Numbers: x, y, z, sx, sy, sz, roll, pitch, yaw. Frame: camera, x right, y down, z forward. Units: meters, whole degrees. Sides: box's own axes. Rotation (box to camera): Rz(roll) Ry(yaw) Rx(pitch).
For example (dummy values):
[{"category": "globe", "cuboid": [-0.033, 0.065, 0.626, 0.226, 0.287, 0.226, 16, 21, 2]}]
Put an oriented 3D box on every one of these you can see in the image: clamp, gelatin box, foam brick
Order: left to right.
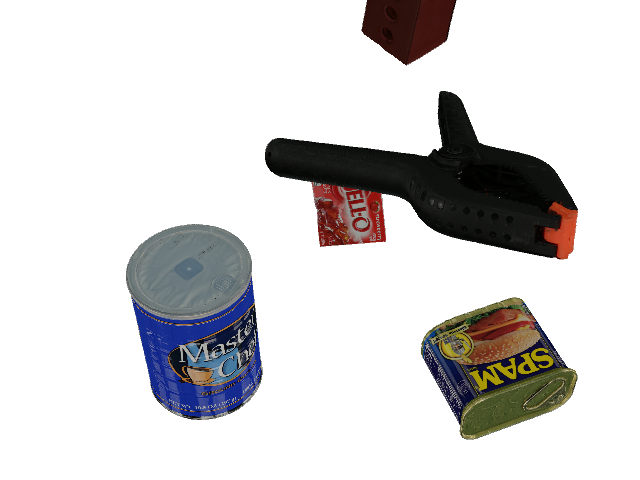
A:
[{"category": "gelatin box", "cuboid": [0.031, -0.039, 1.151, 0.073, 0.089, 0.030, -5, 29, 5]}, {"category": "foam brick", "cuboid": [0.071, -0.188, 0.834, 0.051, 0.053, 0.078, -37, -25, -28]}, {"category": "clamp", "cuboid": [0.073, -0.040, 0.678, 0.164, 0.036, 0.210, -16, 33, -24]}]

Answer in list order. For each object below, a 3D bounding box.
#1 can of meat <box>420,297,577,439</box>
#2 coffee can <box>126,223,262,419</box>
[{"category": "can of meat", "cuboid": [0.143, 0.102, 0.871, 0.102, 0.084, 0.057, -17, -39, -13]}, {"category": "coffee can", "cuboid": [-0.105, 0.071, 0.914, 0.103, 0.103, 0.140, -1, -45, 1]}]
